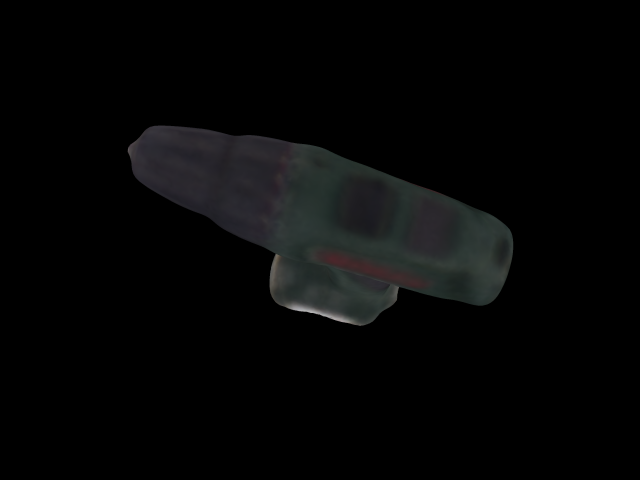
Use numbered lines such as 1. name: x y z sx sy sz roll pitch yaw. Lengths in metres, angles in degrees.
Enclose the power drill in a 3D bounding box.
1. power drill: 0.004 0.001 0.400 0.229 0.208 0.076 12 74 4
